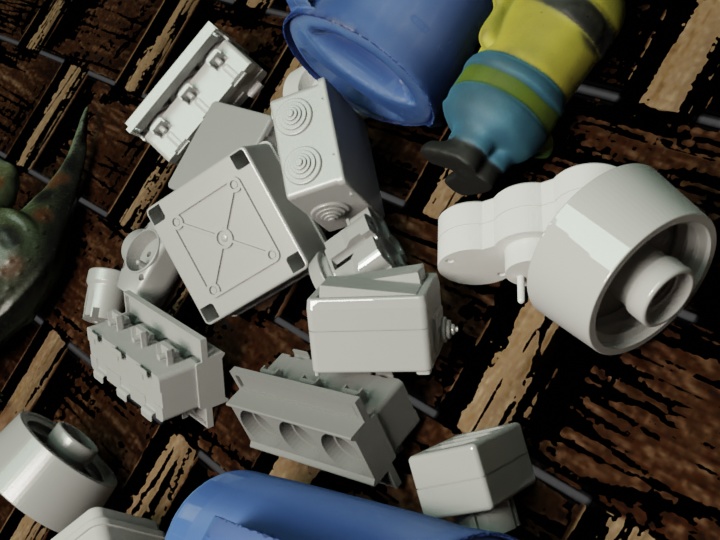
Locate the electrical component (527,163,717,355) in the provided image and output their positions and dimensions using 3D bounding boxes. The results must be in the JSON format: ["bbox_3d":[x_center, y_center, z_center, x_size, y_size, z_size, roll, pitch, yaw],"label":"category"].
[{"bbox_3d":[0.158,0.000,0.623,0.108,0.108,0.060,-50,51,7],"label":"electrical component"}]

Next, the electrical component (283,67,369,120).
[{"bbox_3d":[-0.028,-0.132,0.895,0.077,0.044,0.079,3,70,41],"label":"electrical component"}]

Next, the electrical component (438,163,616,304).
[{"bbox_3d":[0.113,-0.013,0.704,0.138,0.052,0.073,-17,56,33],"label":"electrical component"}]

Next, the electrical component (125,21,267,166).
[{"bbox_3d":[-0.149,-0.158,0.994,0.063,0.079,0.121,43,98,16],"label":"electrical component"}]

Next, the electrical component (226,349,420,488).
[{"bbox_3d":[-0.024,0.099,0.745,0.121,0.078,0.063,8,43,42],"label":"electrical component"}]

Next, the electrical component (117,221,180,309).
[{"bbox_3d":[-0.189,-0.014,0.965,0.079,0.044,0.077,26,85,45],"label":"electrical component"}]

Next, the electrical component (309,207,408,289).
[{"bbox_3d":[0.000,0.000,0.789,0.057,0.058,0.078,-35,49,17],"label":"electrical component"}]

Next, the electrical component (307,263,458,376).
[{"bbox_3d":[0.018,0.032,0.724,0.096,0.061,0.061,-2,105,13],"label":"electrical component"}]

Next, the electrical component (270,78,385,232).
[{"bbox_3d":[-0.025,-0.084,0.818,0.048,0.100,0.099,-17,69,16],"label":"electrical component"}]

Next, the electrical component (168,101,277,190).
[{"bbox_3d":[-0.108,-0.092,0.937,0.100,0.048,0.099,21,81,45],"label":"electrical component"}]

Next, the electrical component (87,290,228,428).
[{"bbox_3d":[-0.169,0.075,0.876,0.121,0.063,0.078,25,124,45],"label":"electrical component"}]

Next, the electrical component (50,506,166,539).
[{"bbox_3d":[-0.205,0.236,0.816,0.113,0.078,0.057,-39,50,17],"label":"electrical component"}]

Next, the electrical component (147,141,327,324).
[{"bbox_3d":[-0.094,-0.029,0.850,0.109,0.056,0.108,-30,88,24],"label":"electrical component"}]

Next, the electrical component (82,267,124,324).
[{"bbox_3d":[-0.233,0.025,0.986,0.040,0.040,0.046,-5,69,38],"label":"electrical component"}]

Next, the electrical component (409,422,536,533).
[{"bbox_3d":[0.074,0.139,0.649,0.047,0.066,0.076,-18,85,32],"label":"electrical component"}]

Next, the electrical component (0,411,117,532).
[{"bbox_3d":[-0.249,0.159,0.878,0.060,0.108,0.108,-51,44,-3],"label":"electrical component"}]
